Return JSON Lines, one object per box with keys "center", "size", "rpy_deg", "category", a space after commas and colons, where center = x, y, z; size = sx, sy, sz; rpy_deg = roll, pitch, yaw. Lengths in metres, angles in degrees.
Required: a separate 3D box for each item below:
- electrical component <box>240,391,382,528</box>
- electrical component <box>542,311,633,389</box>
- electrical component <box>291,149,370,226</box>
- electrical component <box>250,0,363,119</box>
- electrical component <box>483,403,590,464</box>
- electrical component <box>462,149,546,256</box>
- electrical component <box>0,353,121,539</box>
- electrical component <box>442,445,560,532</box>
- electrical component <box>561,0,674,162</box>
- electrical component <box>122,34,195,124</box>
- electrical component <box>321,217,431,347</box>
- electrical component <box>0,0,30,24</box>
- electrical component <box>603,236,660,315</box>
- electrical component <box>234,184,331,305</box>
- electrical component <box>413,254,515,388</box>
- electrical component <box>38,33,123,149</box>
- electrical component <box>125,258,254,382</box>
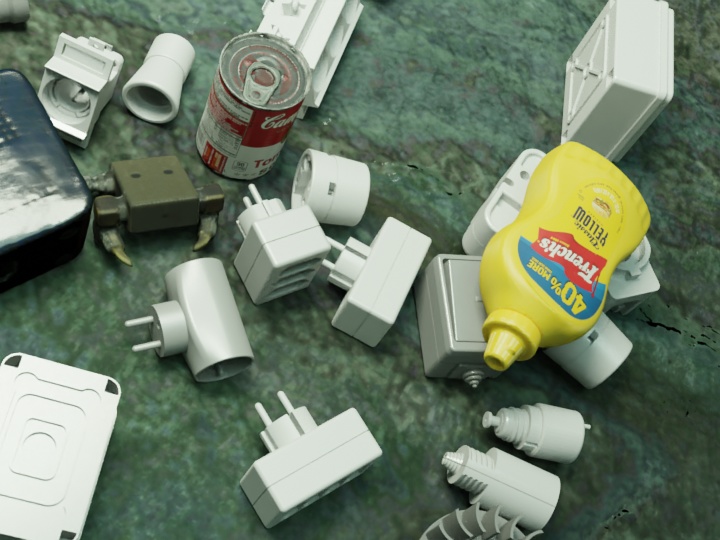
{"center": [-0.043, 0.118, 0.731], "size": [0.083, 0.047, 0.075], "rpy_deg": [-26, 74, -29], "category": "electrical component"}
{"center": [0.178, 0.059, 0.839], "size": [0.047, 0.055, 0.055], "rpy_deg": [44, 58, 2], "category": "electrical component"}
{"center": [-0.023, -0.062, 0.830], "size": [0.047, 0.055, 0.055], "rpy_deg": [9, 61, -19], "category": "electrical component"}
{"center": [-0.046, -0.198, 0.886], "size": [0.063, 0.078, 0.121], "rpy_deg": [13, 57, 12], "category": "electrical component"}
{"center": [0.129, 0.118, 0.798], "size": [0.078, 0.040, 0.040], "rpy_deg": [13, 60, -13], "category": "electrical component"}
{"center": [0.127, -0.043, 0.871], "size": [0.054, 0.059, 0.095], "rpy_deg": [35, 57, 0], "category": "electrical component"}
{"center": [-0.201, 0.118, 0.668], "size": [0.078, 0.057, 0.113], "rpy_deg": [17, 59, -11], "category": "electrical component"}
{"center": [0.096, 0.150, 0.767], "size": [0.081, 0.043, 0.043], "rpy_deg": [25, 58, -6], "category": "electrical component"}
{"center": [0.224, -0.168, 0.943], "size": [0.056, 0.108, 0.108], "rpy_deg": [15, 59, -9], "category": "electrical component"}
{"center": [-0.154, -0.152, 0.839], "size": [0.044, 0.044, 0.065], "rpy_deg": [21, 54, -8], "category": "electrical component"}
{"center": [0.000, 0.000, 0.810], "size": [0.076, 0.047, 0.083], "rpy_deg": [29, 58, -3], "category": "electrical component"}
{"center": [-0.281, -0.206, 0.821], "size": [0.046, 0.040, 0.040], "rpy_deg": [-18, 71, -22], "category": "electrical component"}
{"center": [0.200, -0.012, 0.883], "size": [0.050, 0.055, 0.089], "rpy_deg": [-11, 68, -24], "category": "electrical component"}
{"center": [-0.066, -0.026, 0.788], "size": [0.047, 0.065, 0.076], "rpy_deg": [-20, 72, -27], "category": "electrical component"}
{"center": [0.083, 0.040, 0.810], "size": [0.062, 0.061, 0.096], "rpy_deg": [3, 63, -18], "category": "electrical component"}
{"center": [-0.206, -0.136, 0.795], "size": [0.042, 0.081, 0.063], "rpy_deg": [26, 35, -6], "category": "electrical component"}
{"center": [-0.122, 0.038, 0.747], "size": [0.079, 0.043, 0.077], "rpy_deg": [-12, 68, -24], "category": "electrical component"}
